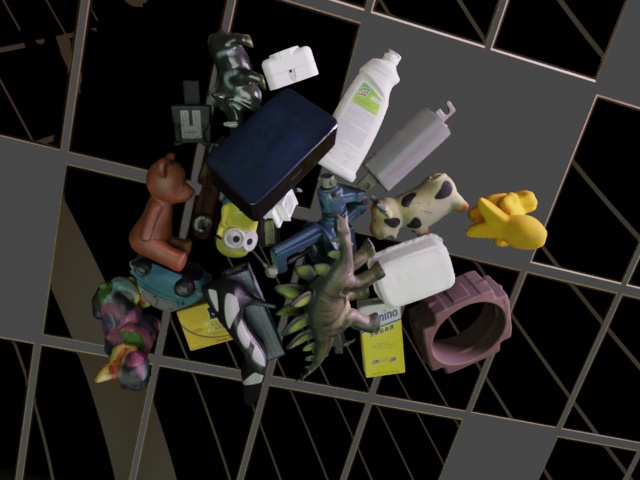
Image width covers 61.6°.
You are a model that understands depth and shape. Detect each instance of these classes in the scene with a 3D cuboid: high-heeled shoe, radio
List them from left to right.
[{"bbox_3d":[-0.167,0.195,1.012,0.145,0.086,0.248,11,102,-6],"label":"high-heeled shoe"},{"bbox_3d":[-0.086,-0.157,0.962,0.131,0.073,0.229,39,70,11],"label":"radio"}]

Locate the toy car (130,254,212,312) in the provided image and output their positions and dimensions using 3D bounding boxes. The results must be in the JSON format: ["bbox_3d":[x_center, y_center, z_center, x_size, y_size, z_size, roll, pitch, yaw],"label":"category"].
[{"bbox_3d":[-0.308,0.091,1.083,0.162,0.109,0.102,21,108,-9],"label":"toy car"}]

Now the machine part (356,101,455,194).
[{"bbox_3d":[0.171,-0.179,1.064,0.243,0.079,0.079,-43,107,7],"label":"machine part"}]

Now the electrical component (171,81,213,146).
[{"bbox_3d":[-0.241,-0.239,1.018,0.075,0.048,0.119,2,109,-7],"label":"electrical component"}]

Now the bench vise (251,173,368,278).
[{"bbox_3d":[-0.009,-0.008,1.053,0.241,0.129,0.223,-29,137,-26],"label":"bench vise"}]

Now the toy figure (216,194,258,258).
[{"bbox_3d":[-0.152,-0.055,1.039,0.082,0.089,0.180,6,80,-7],"label":"toy figure"}]

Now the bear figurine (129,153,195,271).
[{"bbox_3d":[-0.286,-0.059,1.034,0.132,0.120,0.195,24,99,-13],"label":"bear figurine"}]

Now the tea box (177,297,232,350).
[{"bbox_3d":[-0.204,0.158,1.135,0.170,0.068,0.098,-16,109,0],"label":"tea box"}]

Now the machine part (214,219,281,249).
[{"bbox_3d":[-0.148,-0.014,1.104,0.139,0.039,0.084,-7,115,-5],"label":"machine part"}]

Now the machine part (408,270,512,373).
[{"bbox_3d":[0.301,0.177,1.159,0.201,0.087,0.201,-23,125,-4],"label":"machine part"}]

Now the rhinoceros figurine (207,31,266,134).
[{"bbox_3d":[-0.157,-0.290,0.997,0.112,0.073,0.190,-11,108,-4],"label":"rhinoceros figurine"}]

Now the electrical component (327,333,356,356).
[{"bbox_3d":[0.030,0.206,1.190,0.078,0.045,0.102,-10,108,27],"label":"electrical component"}]

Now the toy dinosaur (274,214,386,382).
[{"bbox_3d":[0.014,0.136,1.051,0.199,0.105,0.470,-9,132,-11],"label":"toy dinosaur"}]

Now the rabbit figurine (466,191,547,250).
[{"bbox_3d":[0.382,-0.038,1.082,0.162,0.173,0.121,13,110,-14],"label":"rabbit figurine"}]

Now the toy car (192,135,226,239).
[{"bbox_3d":[-0.210,-0.101,1.028,0.053,0.089,0.202,11,95,0],"label":"toy car"}]

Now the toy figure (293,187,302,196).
[{"bbox_3d":[-0.085,-0.142,1.061,0.058,0.064,0.154,-35,114,-42],"label":"toy figure"}]

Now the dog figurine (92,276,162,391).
[{"bbox_3d":[-0.386,0.187,1.048,0.108,0.219,0.191,-22,109,-3],"label":"dog figurine"}]

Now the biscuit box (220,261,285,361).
[{"bbox_3d":[-0.134,0.147,1.072,0.063,0.059,0.202,-21,107,-2],"label":"biscuit box"}]

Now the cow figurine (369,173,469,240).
[{"bbox_3d":[0.187,-0.066,1.098,0.195,0.086,0.127,-34,114,8],"label":"cow figurine"}]
